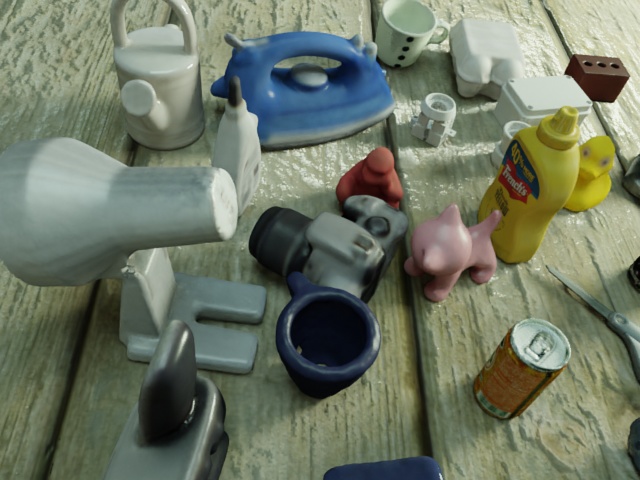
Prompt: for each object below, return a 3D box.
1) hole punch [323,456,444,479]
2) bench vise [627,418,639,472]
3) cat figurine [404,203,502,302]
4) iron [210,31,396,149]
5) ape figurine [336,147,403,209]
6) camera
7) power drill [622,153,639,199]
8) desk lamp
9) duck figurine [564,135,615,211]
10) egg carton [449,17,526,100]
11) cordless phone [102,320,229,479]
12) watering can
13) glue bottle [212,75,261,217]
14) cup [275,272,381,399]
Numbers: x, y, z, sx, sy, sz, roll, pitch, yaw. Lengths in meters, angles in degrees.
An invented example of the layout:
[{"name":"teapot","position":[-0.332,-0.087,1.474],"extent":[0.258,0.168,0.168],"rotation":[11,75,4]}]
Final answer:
[{"name":"hole punch","position":[0.045,0.227,0.433],"extent":[0.101,0.091,0.108],"rotation":[3,51,-6]},{"name":"bench vise","position":[0.324,0.176,0.430],"extent":[0.122,0.220,0.207],"rotation":[-10,54,-15]},{"name":"cat figurine","position":[0.141,0.005,0.607],"extent":[0.128,0.118,0.067],"rotation":[-22,57,-23]},{"name":"iron","position":[-0.008,-0.213,0.744],"extent":[0.259,0.141,0.118],"rotation":[-10,54,-16]},{"name":"ape figurine","position":[0.062,-0.070,0.672],"extent":[0.077,0.092,0.076],"rotation":[22,52,10]},{"name":"camera","position":[0.006,0.002,0.601],"extent":[0.136,0.101,0.143],"rotation":[28,53,14]},{"name":"power drill","position":[0.471,-0.142,0.712],"extent":[0.075,0.208,0.230],"rotation":[32,54,17]},{"name":"desk lamp","position":[-0.149,0.012,0.498],"extent":[0.203,0.213,0.118],"rotation":[7,51,-2]},{"name":"duck figurine","position":[0.348,-0.098,0.738],"extent":[0.077,0.086,0.105],"rotation":[32,54,17]},{"name":"egg carton","position":[0.254,-0.281,0.882],"extent":[0.107,0.069,0.150],"rotation":[4,51,-5]},{"name":"cordless phone","position":[-0.122,0.150,0.411],"extent":[0.094,0.185,0.147],"rotation":[9,51,0]},{"name":"watering can","position":[-0.190,-0.205,0.678],"extent":[0.101,0.194,0.172],"rotation":[-12,54,-16]},{"name":"glue bottle","position":[-0.091,-0.105,0.626],"extent":[0.037,0.173,0.078],"rotation":[19,52,8]},{"name":"cup","position":[-0.003,0.095,0.529],"extent":[0.092,0.095,0.117],"rotation":[-20,57,-22]}]
